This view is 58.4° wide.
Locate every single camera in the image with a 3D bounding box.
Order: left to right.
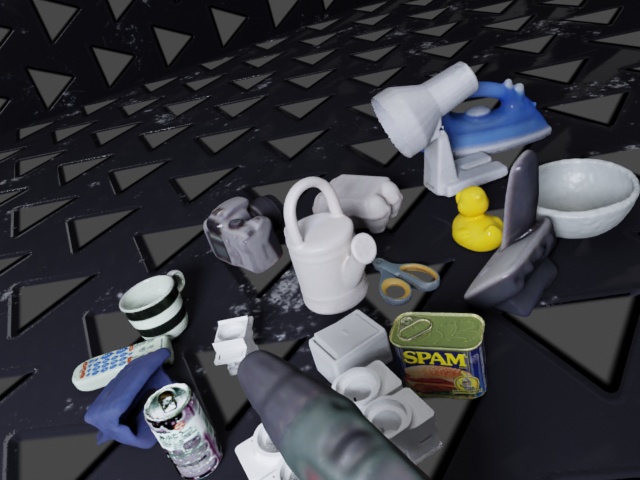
[{"bbox_3d":[-0.118,-0.028,1.002,0.142,0.101,0.137,18,45,43],"label":"camera"}]

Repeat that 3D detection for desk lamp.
[{"bbox_3d":[0.207,-0.189,1.002,0.203,0.214,0.117,-20,32,-7],"label":"desk lamp"}]

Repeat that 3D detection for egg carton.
[{"bbox_3d":[0.066,-0.065,1.008,0.149,0.069,0.107,7,38,33],"label":"egg carton"}]

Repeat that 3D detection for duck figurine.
[{"bbox_3d":[0.238,-0.039,0.872,0.077,0.086,0.104,-20,31,-7],"label":"duck figurine"}]

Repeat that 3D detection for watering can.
[{"bbox_3d":[0.009,0.002,0.807,0.172,0.194,0.101,3,36,28],"label":"watering can"}]

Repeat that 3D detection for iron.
[{"bbox_3d":[0.316,-0.250,1.119,0.258,0.142,0.118,-10,32,10],"label":"iron"}]

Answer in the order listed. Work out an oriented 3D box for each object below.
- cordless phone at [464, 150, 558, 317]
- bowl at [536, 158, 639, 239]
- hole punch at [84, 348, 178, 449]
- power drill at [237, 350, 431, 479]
[{"bbox_3d":[0.240,-0.010,0.729,0.093,0.185,0.148,10,40,36],"label":"cordless phone"},{"bbox_3d":[0.374,-0.051,0.841,0.167,0.075,0.167,-11,31,7],"label":"bowl"},{"bbox_3d":[-0.235,0.192,0.714,0.100,0.091,0.109,1,35,26],"label":"hole punch"},{"bbox_3d":[0.027,0.209,0.455,0.076,0.209,0.228,-34,36,-27],"label":"power drill"}]
